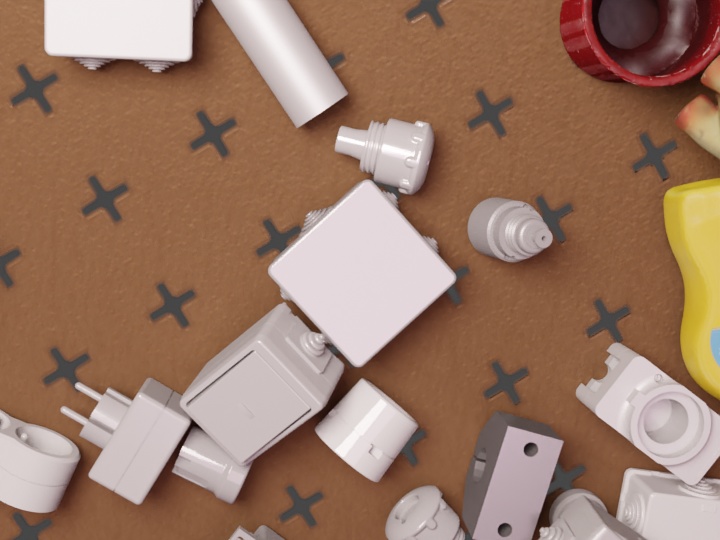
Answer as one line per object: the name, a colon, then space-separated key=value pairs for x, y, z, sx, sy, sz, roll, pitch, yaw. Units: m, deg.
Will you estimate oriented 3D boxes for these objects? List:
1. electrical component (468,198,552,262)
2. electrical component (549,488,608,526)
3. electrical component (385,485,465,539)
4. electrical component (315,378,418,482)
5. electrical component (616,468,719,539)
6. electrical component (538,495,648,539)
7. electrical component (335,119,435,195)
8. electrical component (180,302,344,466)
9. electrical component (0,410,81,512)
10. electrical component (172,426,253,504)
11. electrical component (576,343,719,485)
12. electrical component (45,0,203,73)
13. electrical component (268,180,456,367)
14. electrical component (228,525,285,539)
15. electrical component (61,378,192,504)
electrical component: x=0.101 y=-0.025 z=0.699 sx=0.040 sy=0.078 sz=0.040 roll=-3 pitch=99 yaw=-19
electrical component: x=0.156 y=0.177 z=0.743 sx=0.040 sy=0.046 sz=0.040 roll=-1 pitch=97 yaw=-5
electrical component: x=0.051 y=0.182 z=0.737 sx=0.048 sy=0.048 sz=0.062 roll=-42 pitch=105 yaw=1
electrical component: x=0.006 y=0.106 z=0.718 sx=0.055 sy=0.055 sz=0.047 roll=40 pitch=89 yaw=-9
electrical component: x=0.227 y=0.192 z=0.750 sx=0.100 sy=0.048 sz=0.099 roll=8 pitch=97 yaw=-6
electrical component: x=0.157 y=0.189 z=0.688 sx=0.096 sy=0.061 sz=0.061 roll=41 pitch=94 yaw=-6
electrical component: x=0.015 y=-0.078 z=0.700 sx=0.062 sy=0.048 sz=0.048 roll=15 pitch=96 yaw=2
electrical component: x=-0.059 y=0.072 z=0.687 sx=0.096 sy=0.061 sz=0.061 roll=-39 pitch=100 yaw=26
electrical component: x=-0.260 y=0.126 z=0.698 sx=0.138 sy=0.052 sz=0.073 roll=24 pitch=95 yaw=-8
electrical component: x=-0.098 y=0.129 z=0.720 sx=0.046 sy=0.040 sz=0.040 roll=25 pitch=95 yaw=-2
electrical component: x=0.202 y=0.098 z=0.732 sx=0.089 sy=0.055 sz=0.050 roll=37 pitch=93 yaw=-8
electrical component: x=-0.147 y=-0.175 z=0.670 sx=0.100 sy=0.048 sz=0.099 roll=1 pitch=97 yaw=-5
electrical component: x=0.000 y=0.000 z=0.705 sx=0.100 sy=0.048 sz=0.099 roll=-42 pitch=99 yaw=1
electrical component: x=-0.086 y=0.237 z=0.722 sx=0.079 sy=0.063 sz=0.121 roll=37 pitch=93 yaw=-8
electrical component: x=-0.158 y=0.102 z=0.707 sx=0.077 sy=0.047 sz=0.065 roll=31 pitch=94 yaw=-6
